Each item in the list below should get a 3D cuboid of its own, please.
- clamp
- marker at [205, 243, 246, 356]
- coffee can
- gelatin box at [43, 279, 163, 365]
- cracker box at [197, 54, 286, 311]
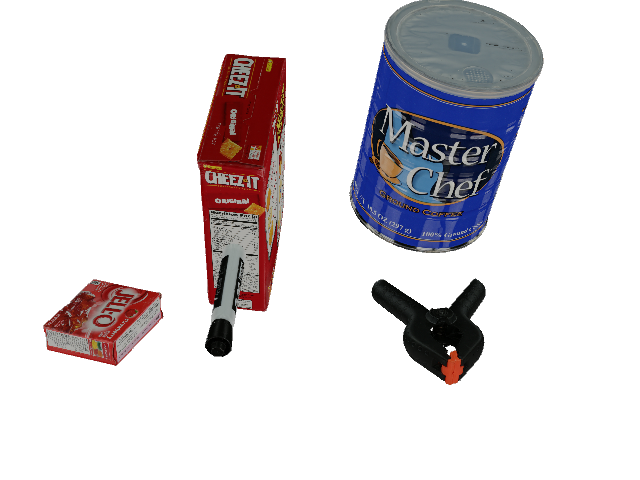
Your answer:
[{"bbox_3d":[0.129,0.084,1.076,0.120,0.039,0.171,-10,31,-9],"label":"clamp"},{"bbox_3d":[-0.070,0.043,0.790,0.020,0.020,0.121,0,34,2],"label":"marker"},{"bbox_3d":[0.081,-0.076,0.724,0.102,0.140,0.103,6,44,-6],"label":"coffee can"},{"bbox_3d":[-0.196,0.072,0.972,0.073,0.030,0.089,10,31,19],"label":"gelatin box"},{"bbox_3d":[-0.078,-0.057,1.099,0.072,0.164,0.214,5,-42,3],"label":"cracker box"}]
